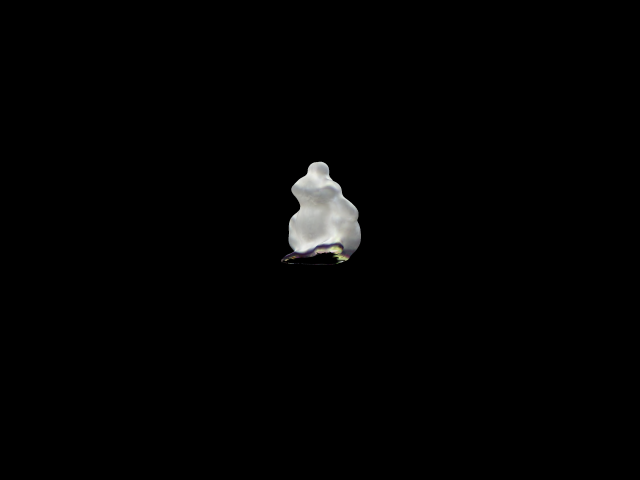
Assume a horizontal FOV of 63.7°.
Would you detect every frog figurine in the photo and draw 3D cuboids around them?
[{"bbox_3d":[0.003,-0.043,0.850,0.122,0.162,0.136,12,-21,-31],"label":"frog figurine"}]
